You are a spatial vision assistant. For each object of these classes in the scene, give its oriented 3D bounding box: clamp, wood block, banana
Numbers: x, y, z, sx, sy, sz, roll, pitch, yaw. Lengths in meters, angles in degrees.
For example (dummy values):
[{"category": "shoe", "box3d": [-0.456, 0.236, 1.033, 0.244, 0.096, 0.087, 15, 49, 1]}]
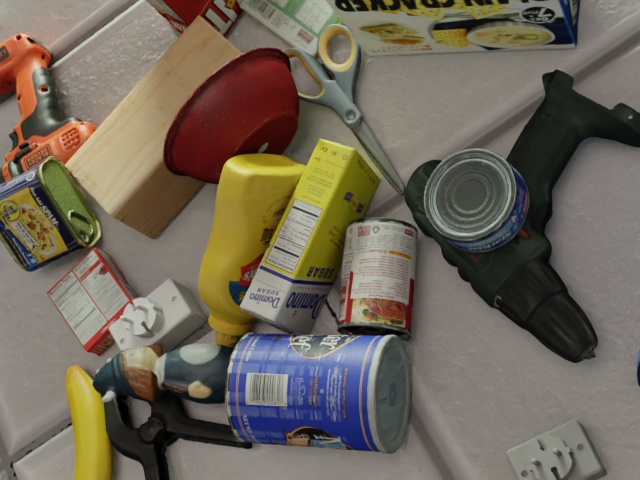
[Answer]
[{"category": "clamp", "box3d": [-0.159, 0.199, 1.031, 0.172, 0.039, 0.120, 27, 69, 32]}, {"category": "wood block", "box3d": [-0.149, -0.113, 1.100, 0.206, 0.090, 0.090, -47, 63, 2]}, {"category": "banana", "box3d": [-0.237, 0.222, 1.059, 0.070, 0.037, 0.198, -1, 73, 20]}]

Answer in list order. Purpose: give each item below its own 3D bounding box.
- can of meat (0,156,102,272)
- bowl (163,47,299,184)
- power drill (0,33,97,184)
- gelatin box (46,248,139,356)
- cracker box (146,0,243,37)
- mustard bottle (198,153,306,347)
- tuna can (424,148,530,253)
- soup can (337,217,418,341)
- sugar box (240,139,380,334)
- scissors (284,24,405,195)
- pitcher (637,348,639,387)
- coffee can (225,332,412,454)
[{"category": "can of meat", "box3d": [-0.296, -0.024, 1.132, 0.084, 0.057, 0.102, -24, 108, 17]}, {"category": "bowl", "box3d": [-0.072, -0.106, 1.032, 0.162, 0.162, 0.055, -45, 72, 3]}, {"category": "power drill", "box3d": [-0.346, -0.125, 1.207, 0.184, 0.057, 0.188, -29, 68, 8]}, {"category": "gelatin box", "box3d": [-0.233, 0.064, 1.113, 0.073, 0.030, 0.089, -44, 63, 6]}, {"category": "cracker box", "box3d": [-0.127, -0.314, 1.086, 0.072, 0.213, 0.164, 33, 88, 26]}, {"category": "mustard bottle", "box3d": [-0.071, 0.016, 1.016, 0.058, 0.096, 0.192, 26, 111, 29]}, {"category": "tuna can", "box3d": [0.133, -0.034, 0.914, 0.086, 0.033, 0.086, -9, 70, 26]}, {"category": "soup can", "box3d": [0.054, 0.037, 0.981, 0.069, 0.068, 0.102, -1, 73, 22]}, {"category": "sugar box", "box3d": [-0.006, 0.001, 1.003, 0.048, 0.093, 0.176, 19, 82, 23]}, {"category": "scissors", "box3d": [0.040, -0.141, 1.067, 0.202, 0.016, 0.096, 42, 95, 22]}, {"category": "pitcher", "box3d": [0.321, 0.085, 0.756, 0.149, 0.242, 0.145, -36, 60, 1]}, {"category": "coffee can", "box3d": [0.000, 0.135, 0.952, 0.140, 0.102, 0.103, -1, 73, 22]}]
